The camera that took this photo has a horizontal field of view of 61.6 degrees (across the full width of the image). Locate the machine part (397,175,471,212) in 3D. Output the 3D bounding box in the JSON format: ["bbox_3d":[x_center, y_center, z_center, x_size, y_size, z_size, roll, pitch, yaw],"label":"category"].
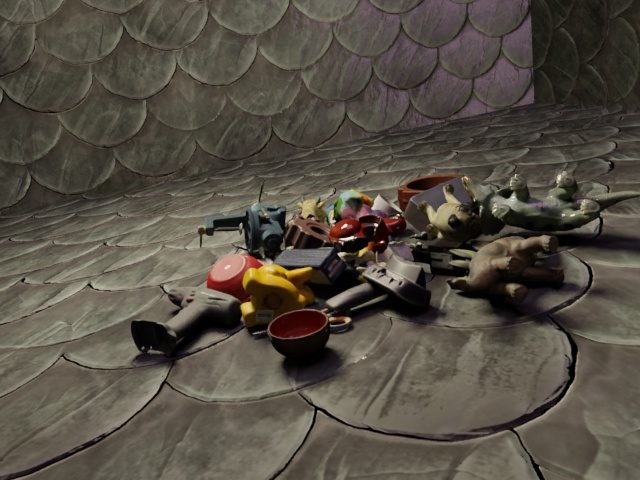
[{"bbox_3d":[0.361,-0.140,1.680,0.202,0.087,0.201,1,21,34],"label":"machine part"}]

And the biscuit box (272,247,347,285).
[{"bbox_3d":[-0.030,0.060,1.247,0.203,0.059,0.063,-1,43,53],"label":"biscuit box"}]

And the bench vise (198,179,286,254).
[{"bbox_3d":[-0.200,-0.044,1.407,0.241,0.128,0.224,-4,41,-17],"label":"bench vise"}]

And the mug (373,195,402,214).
[{"bbox_3d":[0.176,-0.056,1.516,0.107,0.109,0.081,-50,16,16],"label":"mug"}]

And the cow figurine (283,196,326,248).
[{"bbox_3d":[-0.042,-0.049,1.550,0.086,0.127,0.195,3,24,26],"label":"cow figurine"}]

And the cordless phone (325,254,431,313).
[{"bbox_3d":[0.112,0.109,1.072,0.184,0.088,0.147,-22,22,-21],"label":"cordless phone"}]

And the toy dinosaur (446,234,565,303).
[{"bbox_3d":[0.387,0.040,1.102,0.471,0.105,0.199,-11,10,-41],"label":"toy dinosaur"}]

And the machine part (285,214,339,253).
[{"bbox_3d":[-0.003,-0.004,1.387,0.179,0.056,0.179,22,17,-7],"label":"machine part"}]

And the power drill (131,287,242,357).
[{"bbox_3d":[-0.296,0.163,1.141,0.232,0.085,0.207,4,15,30],"label":"power drill"}]

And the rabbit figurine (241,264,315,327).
[{"bbox_3d":[-0.093,0.096,1.152,0.162,0.121,0.173,-7,17,-8],"label":"rabbit figurine"}]

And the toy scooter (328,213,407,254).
[{"bbox_3d":[0.103,-0.006,1.202,0.184,0.075,0.135,-12,24,14],"label":"toy scooter"}]

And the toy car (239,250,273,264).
[{"bbox_3d":[-0.175,0.064,1.391,0.073,0.056,0.202,-18,20,-22],"label":"toy car"}]

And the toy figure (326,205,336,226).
[{"bbox_3d":[0.065,-0.063,1.611,0.089,0.082,0.180,-12,16,-3],"label":"toy figure"}]

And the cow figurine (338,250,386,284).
[{"bbox_3d":[0.083,0.069,1.222,0.098,0.068,0.167,-25,20,-25],"label":"cow figurine"}]

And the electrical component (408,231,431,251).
[{"bbox_3d":[0.257,0.015,1.331,0.078,0.045,0.102,-1,20,28],"label":"electrical component"}]

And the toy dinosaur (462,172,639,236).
[{"bbox_3d":[0.531,-0.071,1.266,0.405,0.131,0.192,8,-12,22],"label":"toy dinosaur"}]

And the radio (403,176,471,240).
[{"bbox_3d":[0.352,-0.085,1.456,0.229,0.073,0.131,-24,57,-31],"label":"radio"}]

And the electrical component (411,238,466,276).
[{"bbox_3d":[0.270,0.038,1.215,0.119,0.074,0.048,3,21,42],"label":"electrical component"}]

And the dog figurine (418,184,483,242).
[{"bbox_3d":[0.328,-0.024,1.250,0.121,0.172,0.191,-44,26,10],"label":"dog figurine"}]

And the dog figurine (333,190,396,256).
[{"bbox_3d":[0.113,-0.033,1.374,0.108,0.191,0.219,-50,7,16],"label":"dog figurine"}]
